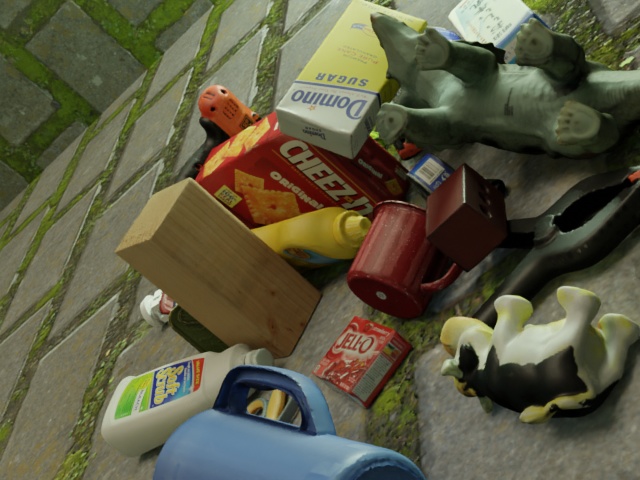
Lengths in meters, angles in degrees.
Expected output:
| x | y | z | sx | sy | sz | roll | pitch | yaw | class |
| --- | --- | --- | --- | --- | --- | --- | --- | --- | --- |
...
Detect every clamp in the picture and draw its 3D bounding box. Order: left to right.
| x | y | z | sx | sy | sz | roll | pitch | yaw | class |
| --- | --- | --- | --- | --- | --- | --- | --- | --- | --- |
| 0.089 | -0.141 | 1.294 | 0.039 | 0.120 | 0.171 | -31 | 44 | 10 | clamp |
| 0.192 | 0.009 | 0.887 | 0.210 | 0.036 | 0.164 | -32 | 26 | 42 | clamp |

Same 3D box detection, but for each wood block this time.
| x | y | z | sx | sy | sz | roll | pitch | yaw | class |
| --- | --- | --- | --- | --- | --- | --- | --- | --- | --- |
| -0.110 | 0.037 | 1.185 | 0.091 | 0.206 | 0.090 | -18 | 36 | 52 | wood block |

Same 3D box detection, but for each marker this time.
| x | y | z | sx | sy | sz | roll | pitch | yaw | class |
| --- | --- | --- | --- | --- | --- | --- | --- | --- | --- |
| 0.154 | -0.058 | 1.098 | 0.020 | 0.020 | 0.121 | -51 | 22 | -8 | marker |

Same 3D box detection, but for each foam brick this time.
| x | y | z | sx | sy | sz | roll | pitch | yaw | class |
| --- | --- | --- | --- | --- | --- | --- | --- | --- | --- |
| 0.130 | -0.021 | 0.953 | 0.051 | 0.053 | 0.078 | -44 | 19 | 27 | foam brick |

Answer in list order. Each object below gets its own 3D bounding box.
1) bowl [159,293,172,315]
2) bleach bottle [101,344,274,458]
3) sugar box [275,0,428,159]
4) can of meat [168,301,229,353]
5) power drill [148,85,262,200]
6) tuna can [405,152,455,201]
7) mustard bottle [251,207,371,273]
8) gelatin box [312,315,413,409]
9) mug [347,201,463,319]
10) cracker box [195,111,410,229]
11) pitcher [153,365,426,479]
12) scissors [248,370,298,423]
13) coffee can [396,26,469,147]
| x | y | z | sx | sy | sz | roll | pitch | yaw | class |
| --- | --- | --- | --- | --- | --- | --- | --- | --- | --- |
| -0.142 | 0.051 | 1.429 | 0.162 | 0.055 | 0.162 | -40 | 23 | 20 | bowl |
| -0.146 | 0.171 | 1.224 | 0.251 | 0.068 | 0.102 | -28 | 29 | 37 | bleach bottle |
| 0.036 | -0.175 | 1.138 | 0.093 | 0.048 | 0.176 | 22 | 60 | 20 | sugar box |
| -0.131 | 0.091 | 1.280 | 0.057 | 0.102 | 0.084 | -42 | 20 | 13 | can of meat |
| -0.127 | -0.083 | 1.390 | 0.057 | 0.184 | 0.187 | 18 | 74 | 41 | power drill |
| 0.125 | -0.045 | 1.041 | 0.034 | 0.086 | 0.086 | -46 | 21 | 0 | tuna can |
| -0.008 | 0.001 | 1.206 | 0.192 | 0.096 | 0.058 | -16 | 66 | 52 | mustard bottle |
| 0.038 | 0.113 | 1.012 | 0.073 | 0.030 | 0.089 | -52 | 22 | -10 | gelatin box |
| 0.086 | 0.023 | 1.009 | 0.117 | 0.093 | 0.081 | 6 | 59 | 41 | mug |
| -0.024 | -0.070 | 1.262 | 0.214 | 0.164 | 0.072 | -22 | 36 | 49 | cracker box |
| -0.023 | 0.197 | 0.845 | 0.144 | 0.149 | 0.243 | -44 | 20 | -29 | pitcher |
| -0.064 | 0.214 | 1.056 | 0.096 | 0.016 | 0.201 | -30 | 27 | 41 | scissors |
| 0.138 | -0.176 | 1.218 | 0.103 | 0.102 | 0.140 | -42 | 22 | 15 | coffee can |
